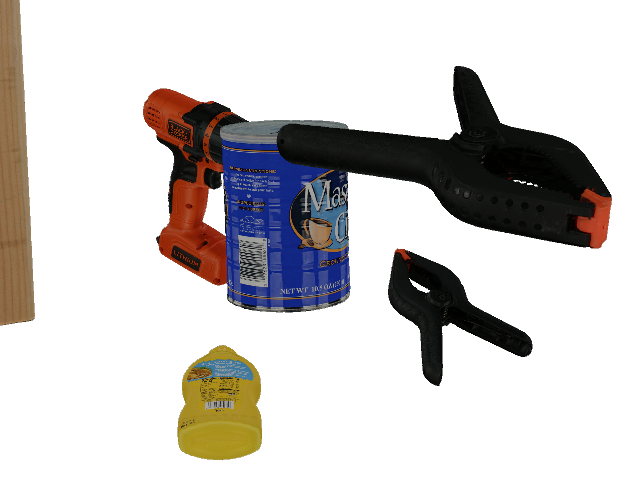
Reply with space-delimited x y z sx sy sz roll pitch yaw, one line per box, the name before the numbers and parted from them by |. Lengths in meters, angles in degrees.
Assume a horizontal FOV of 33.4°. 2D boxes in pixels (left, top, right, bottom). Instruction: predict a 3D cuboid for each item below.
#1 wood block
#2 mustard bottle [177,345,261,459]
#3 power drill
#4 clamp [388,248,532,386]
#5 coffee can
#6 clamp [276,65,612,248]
wood block | -0.220 -0.058 0.605 0.090 0.206 0.090 -8 26 -26
mustard bottle | -0.120 0.185 1.291 0.096 0.058 0.191 -2 27 -3
power drill | -0.110 -0.051 1.107 0.185 0.188 0.057 28 37 34
clamp | 0.130 0.070 1.064 0.120 0.039 0.171 -3 44 -24
coffee can | -0.028 -0.023 0.866 0.103 0.140 0.103 -1 13 0
clamp | 0.083 -0.048 0.648 0.164 0.036 0.210 -19 36 -23
